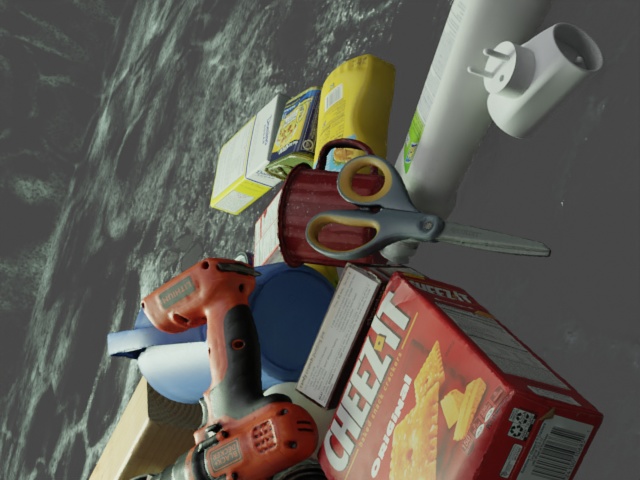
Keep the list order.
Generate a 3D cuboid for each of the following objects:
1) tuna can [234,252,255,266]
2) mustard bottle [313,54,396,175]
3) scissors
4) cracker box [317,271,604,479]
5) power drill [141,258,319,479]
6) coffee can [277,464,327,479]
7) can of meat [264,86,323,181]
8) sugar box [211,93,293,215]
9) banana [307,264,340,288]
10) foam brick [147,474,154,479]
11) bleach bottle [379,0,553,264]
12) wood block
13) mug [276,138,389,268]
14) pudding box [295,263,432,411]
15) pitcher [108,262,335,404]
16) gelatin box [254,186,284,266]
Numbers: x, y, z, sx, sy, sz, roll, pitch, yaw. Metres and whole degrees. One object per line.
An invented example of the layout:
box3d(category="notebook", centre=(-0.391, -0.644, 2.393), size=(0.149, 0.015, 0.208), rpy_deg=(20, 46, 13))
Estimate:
box3d(category="tuna can", centre=(-0.085, 0.057, 1.227), size=(0.086, 0.033, 0.086), rpy_deg=(-51, 30, 44))
box3d(category="mustard bottle", centre=(0.028, -0.076, 1.018), size=(0.096, 0.058, 0.191), rpy_deg=(-32, 44, 52))
box3d(category="scissors", centre=(0.078, -0.025, 0.788), size=(0.202, 0.016, 0.096), rpy_deg=(-5, 63, 33))
box3d(category="cracker box", centre=(0.078, 0.133, 0.712), size=(0.164, 0.072, 0.214), rpy_deg=(-68, 21, 11))
box3d(category="power drill", centre=(-0.093, 0.123, 0.882), size=(0.185, 0.057, 0.188), rpy_deg=(-31, 64, 31))
box3d(category="coffee can", centre=(-0.029, 0.249, 0.842), size=(0.141, 0.102, 0.103), rpy_deg=(-47, 32, 47))
box3d(category="can of meat", centre=(-0.011, -0.111, 1.146), size=(0.102, 0.057, 0.084), rpy_deg=(-15, 58, 65))
box3d(category="sugar box", centre=(-0.077, -0.103, 1.320), size=(0.177, 0.048, 0.093), rpy_deg=(-28, 49, 56))
box3d(category="banana", centre=(-0.013, -0.011, 1.056), size=(0.037, 0.069, 0.198), rpy_deg=(-23, 33, 5))
box3d(category="foam brick", centre=(-0.150, 0.288, 1.146), size=(0.051, 0.078, 0.053), rpy_deg=(-7, 65, 68))
box3d(category="bleach bottle", centre=(0.104, -0.099, 0.844), size=(0.102, 0.068, 0.251), rpy_deg=(-82, 13, -68))
box3d(category="wood block", centre=(-0.202, 0.262, 1.275), size=(0.206, 0.090, 0.090), rpy_deg=(-60, 24, 29))
box3d(category="mug", centre=(0.020, -0.029, 0.917), size=(0.093, 0.082, 0.117), rpy_deg=(19, -102, -67))
box3d(category="pudding box", centre=(0.036, 0.074, 0.837), size=(0.039, 0.089, 0.113), rpy_deg=(26, 102, 29))
box3d(category="pitcher", centre=(-0.089, 0.090, 1.030), size=(0.149, 0.145, 0.243), rpy_deg=(-51, 16, -27))
box3d(category="gelatin box", centre=(-0.042, -0.009, 1.180), size=(0.089, 0.030, 0.073), rpy_deg=(-50, 31, 45))
